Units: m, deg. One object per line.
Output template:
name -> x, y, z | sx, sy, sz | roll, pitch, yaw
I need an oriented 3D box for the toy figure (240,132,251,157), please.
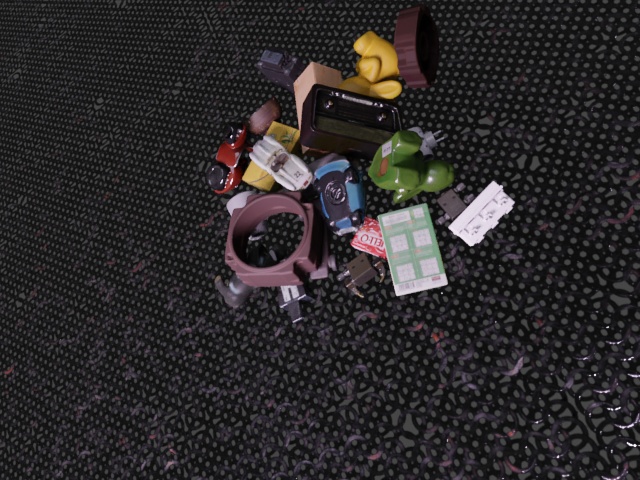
toy figure -> -0.228, -0.224, 1.411 | 0.064, 0.058, 0.154 | -4, 65, 70

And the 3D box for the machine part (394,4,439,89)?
machine part -> 0.218, -0.431, 1.206 | 0.056, 0.179, 0.179 | 1, 73, 28

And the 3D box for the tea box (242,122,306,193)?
tea box -> -0.106, -0.197, 1.335 | 0.098, 0.068, 0.169 | 24, 85, 29

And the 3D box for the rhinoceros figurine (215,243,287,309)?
rhinoceros figurine -> -0.158, 0.077, 1.263 | 0.190, 0.073, 0.112 | -46, 59, 5

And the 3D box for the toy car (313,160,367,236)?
toy car -> 0.061, -0.095, 1.188 | 0.109, 0.103, 0.161 | -17, 88, 35

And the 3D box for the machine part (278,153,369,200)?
machine part -> -0.001, -0.149, 1.263 | 0.243, 0.079, 0.079 | -25, 64, 18

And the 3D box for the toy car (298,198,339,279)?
toy car -> -0.003, -0.004, 1.228 | 0.089, 0.053, 0.202 | -9, 65, 11

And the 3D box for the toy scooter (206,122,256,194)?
toy scooter -> -0.206, -0.201, 1.343 | 0.075, 0.135, 0.183 | 27, 105, 25

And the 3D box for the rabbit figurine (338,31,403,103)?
rabbit figurine -> 0.118, -0.370, 1.261 | 0.162, 0.122, 0.173 | 41, 73, 9

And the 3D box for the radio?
radio -> 0.073, -0.255, 1.189 | 0.073, 0.229, 0.131 | 139, 136, -58

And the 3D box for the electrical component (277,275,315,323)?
electrical component -> -0.054, 0.129, 1.210 | 0.075, 0.047, 0.119 | -29, 63, 15

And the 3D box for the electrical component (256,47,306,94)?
electrical component -> -0.092, -0.432, 1.371 | 0.115, 0.134, 0.058 | 23, 84, 32

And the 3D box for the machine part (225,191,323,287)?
machine part -> -0.101, -0.004, 1.185 | 0.201, 0.087, 0.201 | -2, 67, 17

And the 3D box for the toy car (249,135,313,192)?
toy car -> -0.093, -0.178, 1.243 | 0.073, 0.056, 0.202 | -50, 55, 1

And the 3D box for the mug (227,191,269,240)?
mug -> -0.160, -0.060, 1.314 | 0.110, 0.080, 0.107 | -27, 74, 9

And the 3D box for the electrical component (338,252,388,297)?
electrical component -> 0.095, 0.074, 1.163 | 0.102, 0.045, 0.078 | -40, 32, 5

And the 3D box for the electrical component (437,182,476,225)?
electrical component -> 0.280, -0.076, 1.136 | 0.094, 0.021, 0.063 | -40, 60, 9

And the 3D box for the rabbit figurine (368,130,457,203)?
rabbit figurine -> 0.199, -0.133, 1.133 | 0.159, 0.170, 0.121 | 142, 132, -58
